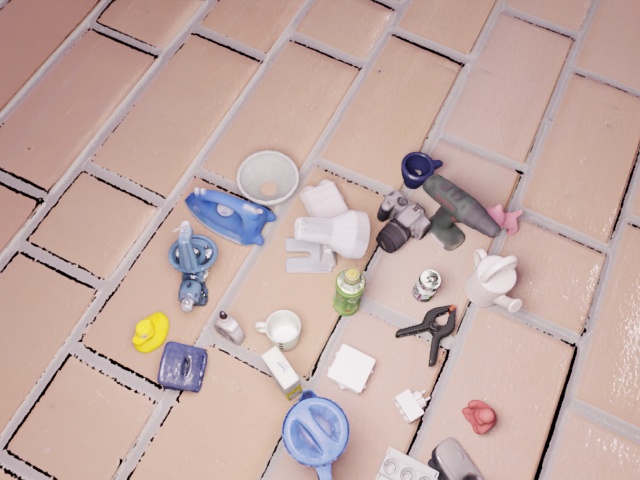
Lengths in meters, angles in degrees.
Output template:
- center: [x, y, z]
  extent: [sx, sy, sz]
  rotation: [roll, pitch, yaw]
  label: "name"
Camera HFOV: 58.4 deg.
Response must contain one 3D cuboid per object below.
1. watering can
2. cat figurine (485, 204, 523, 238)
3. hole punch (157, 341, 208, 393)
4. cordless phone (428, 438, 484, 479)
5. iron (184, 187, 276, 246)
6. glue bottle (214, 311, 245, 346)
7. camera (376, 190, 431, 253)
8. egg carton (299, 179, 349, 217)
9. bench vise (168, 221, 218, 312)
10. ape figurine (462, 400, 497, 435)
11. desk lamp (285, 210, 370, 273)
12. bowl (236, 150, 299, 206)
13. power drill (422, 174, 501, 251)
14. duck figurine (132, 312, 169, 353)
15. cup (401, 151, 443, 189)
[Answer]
- center: [0.435, 0.095, 1.408]
  extent: [0.172, 0.194, 0.101]
  rotation: [42, 71, 15]
  label: "watering can"
- center: [0.475, -0.058, 1.520]
  extent: [0.128, 0.118, 0.067]
  rotation: [-10, 67, -7]
  label: "cat figurine"
- center: [-0.319, 0.297, 1.341]
  extent: [0.101, 0.091, 0.108]
  rotation: [7, 66, 1]
  label: "hole punch"
- center: [0.311, 0.497, 1.227]
  extent: [0.094, 0.185, 0.147]
  rotation: [-32, 71, -15]
  label: "cordless phone"
- center: [-0.249, -0.085, 1.487]
  extent: [0.258, 0.141, 0.119]
  rotation: [21, 67, 7]
  label: "iron"
- center: [-0.218, 0.198, 1.345]
  extent: [0.078, 0.173, 0.037]
  rotation: [32, 69, 12]
  label: "glue bottle"
- center: [0.202, -0.044, 1.511]
  extent: [0.143, 0.101, 0.137]
  rotation: [42, 71, 15]
  label: "camera"
- center: [0.016, -0.090, 1.540]
  extent: [0.107, 0.069, 0.150]
  rotation: [-23, 69, -12]
  label: "egg carton"
- center: [-0.301, 0.058, 1.378]
  extent: [0.121, 0.220, 0.207]
  rotation: [-14, 67, -8]
  label: "bench vise"
- center: [0.375, 0.407, 1.321]
  extent: [0.076, 0.092, 0.078]
  rotation: [8, 66, 2]
  label: "ape figurine"
- center: [0.013, 0.005, 1.419]
  extent: [0.203, 0.213, 0.118]
  rotation: [-1, 66, -3]
  label: "desk lamp"
- center: [-0.140, -0.157, 1.560]
  extent: [0.167, 0.075, 0.167]
  rotation: [1, 66, -2]
  label: "bowl"
- center: [0.348, -0.057, 1.464]
  extent: [0.076, 0.208, 0.229]
  rotation: [-38, 72, -17]
  label: "power drill"
- center: [-0.412, 0.215, 1.376]
  extent: [0.077, 0.086, 0.105]
  rotation: [29, 68, 10]
  label: "duck figurine"
- center: [0.275, -0.186, 1.581]
  extent: [0.118, 0.095, 0.091]
  rotation: [-12, 67, -8]
  label: "cup"
